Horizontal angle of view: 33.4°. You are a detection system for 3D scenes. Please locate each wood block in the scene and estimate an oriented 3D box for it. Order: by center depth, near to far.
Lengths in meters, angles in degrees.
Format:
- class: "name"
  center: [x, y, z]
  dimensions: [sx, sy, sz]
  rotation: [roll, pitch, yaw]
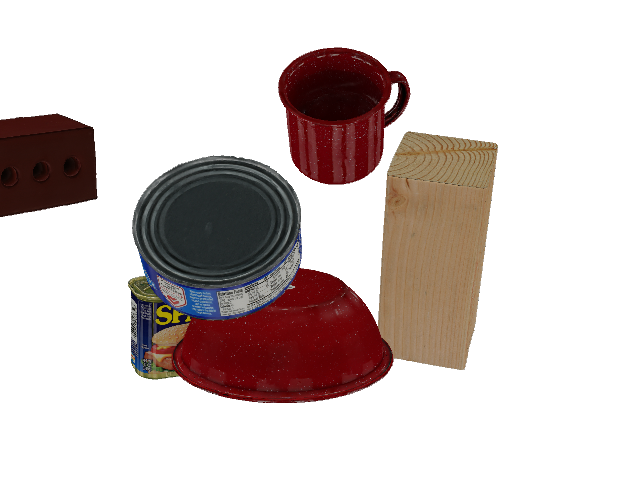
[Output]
- class: "wood block"
  center: [0.109, 0.011, 1.022]
  dimensions: [0.091, 0.206, 0.090]
  rotation: [9, 34, 12]

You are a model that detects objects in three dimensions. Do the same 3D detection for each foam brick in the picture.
- class: "foam brick"
  center: [-0.197, -0.052, 0.715]
  dimensions: [0.078, 0.053, 0.051]
  rotation: [-14, 26, -37]

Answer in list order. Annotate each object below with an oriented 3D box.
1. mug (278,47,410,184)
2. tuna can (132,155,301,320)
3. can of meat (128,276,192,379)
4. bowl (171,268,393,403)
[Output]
- class: "mug"
  center: [0.023, -0.107, 0.904]
  dimensions: [0.117, 0.093, 0.081]
  rotation: [-25, -36, -17]
- class: "tuna can"
  center: [-0.052, -0.002, 0.552]
  dimensions: [0.086, 0.086, 0.034]
  rotation: [0, -38, 2]
- class: "can of meat"
  center: [-0.129, 0.079, 1.005]
  dimensions: [0.102, 0.084, 0.057]
  rotation: [-5, 20, -24]
- class: "bowl"
  center: [-0.027, 0.059, 0.768]
  dimensions: [0.162, 0.055, 0.162]
  rotation: [1, 16, 0]
